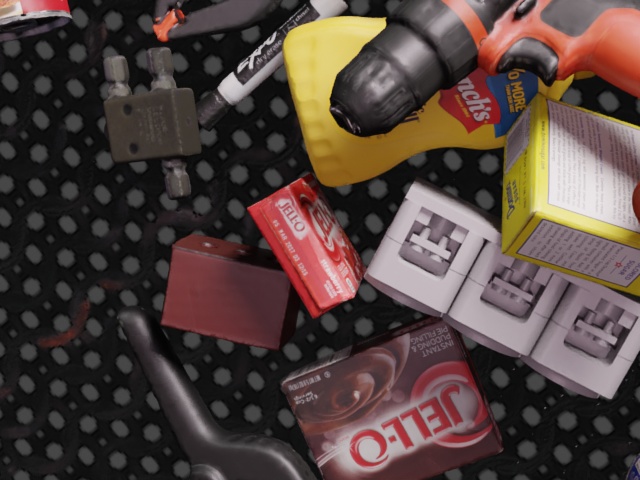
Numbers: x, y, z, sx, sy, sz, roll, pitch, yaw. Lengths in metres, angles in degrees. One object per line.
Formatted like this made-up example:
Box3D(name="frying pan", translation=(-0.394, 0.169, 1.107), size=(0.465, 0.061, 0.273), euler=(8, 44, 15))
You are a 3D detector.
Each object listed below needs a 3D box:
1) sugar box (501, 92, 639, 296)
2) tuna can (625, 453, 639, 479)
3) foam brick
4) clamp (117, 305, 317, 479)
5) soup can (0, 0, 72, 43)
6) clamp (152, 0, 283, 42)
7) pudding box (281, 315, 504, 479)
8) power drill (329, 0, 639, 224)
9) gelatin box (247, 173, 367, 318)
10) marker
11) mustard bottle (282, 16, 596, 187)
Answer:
Box3D(name="sugar box", translation=(0.188, -0.012, 0.580), size=(0.176, 0.093, 0.048), euler=(19, 140, -10))
Box3D(name="tuna can", translation=(0.230, 0.160, 0.645), size=(0.086, 0.033, 0.086), euler=(1, 98, 8))
Box3D(name="foam brick", translation=(-0.052, 0.031, 0.658), size=(0.078, 0.053, 0.051), euler=(12, 99, 6))
Box3D(name="clamp", translation=(-0.070, 0.144, 0.670), size=(0.210, 0.036, 0.164), euler=(18, 100, 18))
Box3D(name="soup can", translation=(-0.196, -0.176, 0.643), size=(0.068, 0.068, 0.102), euler=(-13, 95, 9))
Box3D(name="clamp", translation=(-0.043, -0.191, 0.634), size=(0.171, 0.039, 0.120), euler=(-36, 91, 8))
Box3D(name="pudding box", translation=(0.045, 0.105, 0.661), size=(0.113, 0.039, 0.090), euler=(-22, 95, 11))
Box3D(name="power drill", translation=(0.122, -0.078, 0.524), size=(0.184, 0.057, 0.188), euler=(-44, 68, -10))
Box3D(name="gelatin box", translation=(-0.004, 0.001, 0.628), size=(0.030, 0.089, 0.073), euler=(-30, 92, 11))
Box3D(name="marker", translation=(-0.034, -0.109, 0.653), size=(0.121, 0.020, 0.020), euler=(-40, 91, 11))
Box3D(name="mustard bottle", translation=(0.081, -0.097, 0.618), size=(0.192, 0.058, 0.096), euler=(-13, 107, 8))
